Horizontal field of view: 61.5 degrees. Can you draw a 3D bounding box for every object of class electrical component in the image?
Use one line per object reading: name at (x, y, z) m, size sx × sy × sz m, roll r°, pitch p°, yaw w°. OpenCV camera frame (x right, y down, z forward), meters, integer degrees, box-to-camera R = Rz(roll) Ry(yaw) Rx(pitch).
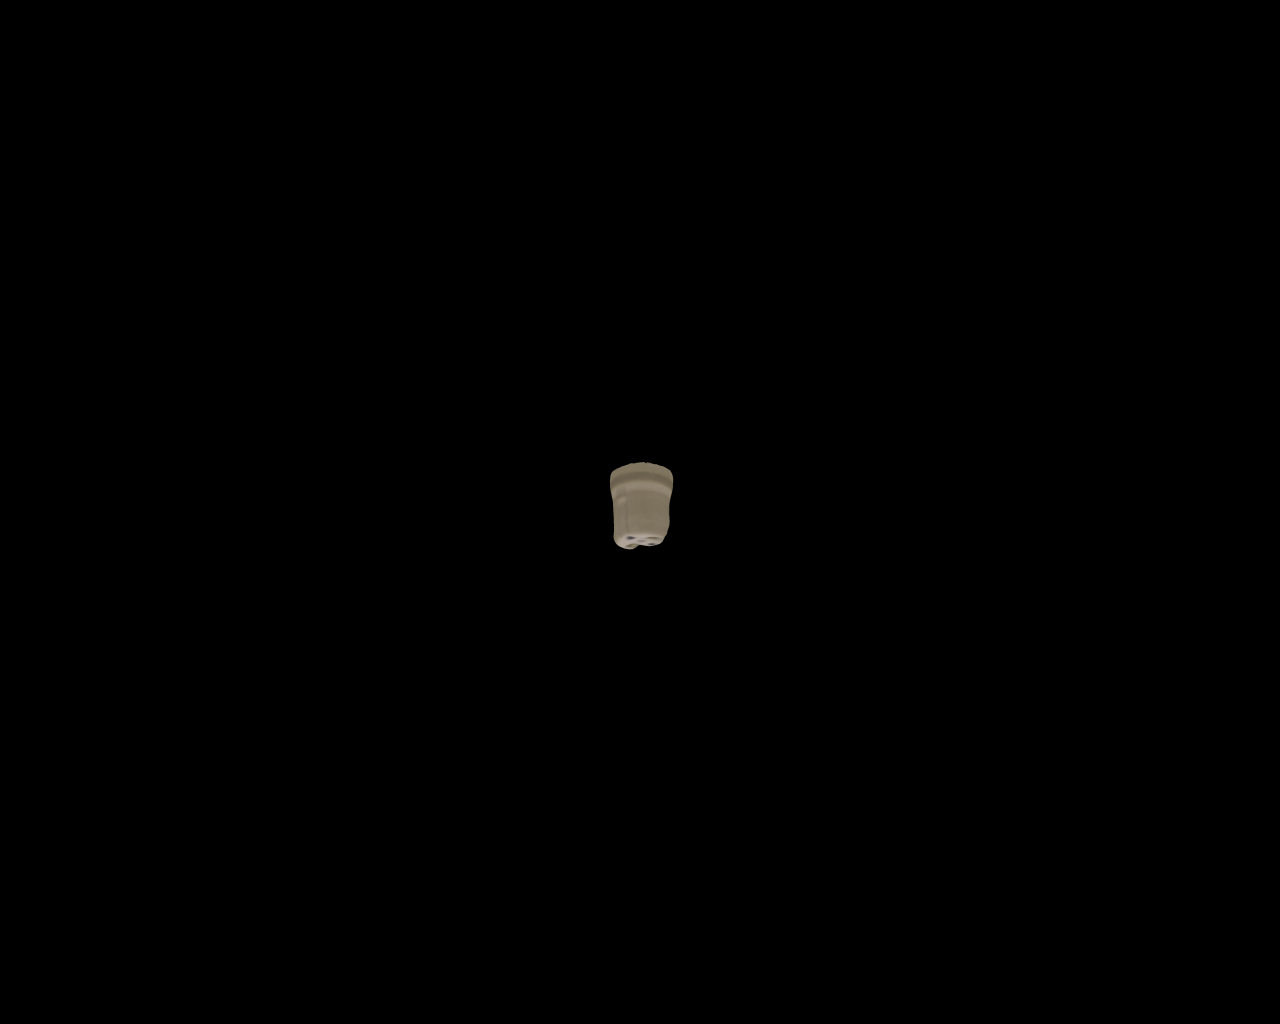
electrical component at (0.001, -0.003, 0.650) m, size 0.040 × 0.046 × 0.040 m, roll 0°, pitch -23°, yaw 0°
